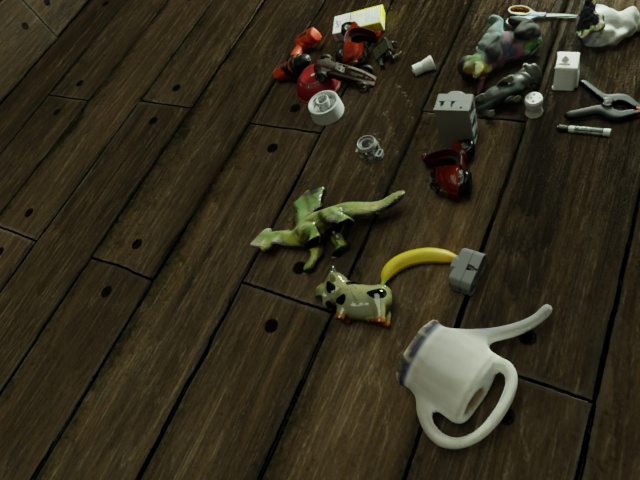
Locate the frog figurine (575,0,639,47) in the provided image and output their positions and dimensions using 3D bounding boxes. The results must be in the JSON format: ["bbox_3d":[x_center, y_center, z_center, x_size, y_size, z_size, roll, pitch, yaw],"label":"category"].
[{"bbox_3d":[0.778,-0.576,1.383,0.159,0.120,0.141,4,44,-17],"label":"frog figurine"}]

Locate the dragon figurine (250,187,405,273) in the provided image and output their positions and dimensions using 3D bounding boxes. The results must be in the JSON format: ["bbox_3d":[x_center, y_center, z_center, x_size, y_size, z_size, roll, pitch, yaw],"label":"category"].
[{"bbox_3d":[0.004,-0.068,1.361,0.410,0.120,0.248,-31,45,0],"label":"dragon figurine"}]

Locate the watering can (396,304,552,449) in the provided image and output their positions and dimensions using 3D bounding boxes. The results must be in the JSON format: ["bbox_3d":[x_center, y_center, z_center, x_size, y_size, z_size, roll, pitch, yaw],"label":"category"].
[{"bbox_3d":[0.296,0.236,1.034,0.226,0.102,0.351,27,73,35],"label":"watering can"}]
